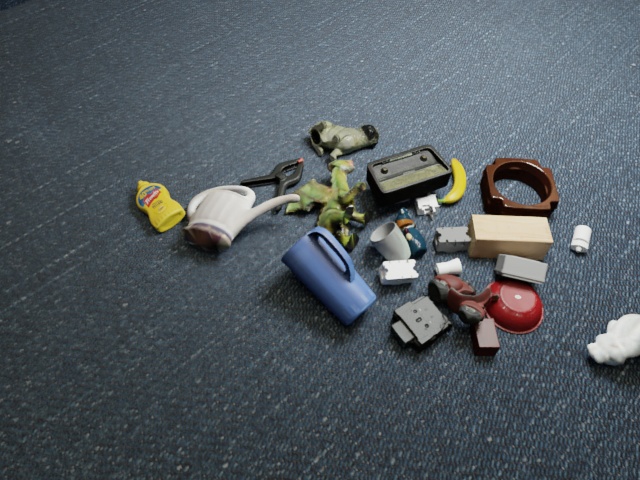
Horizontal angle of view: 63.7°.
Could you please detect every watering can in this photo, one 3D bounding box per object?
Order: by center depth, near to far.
[{"bbox_3d":[-0.243,-0.069,1.447,0.348,0.102,0.229,5,51,25],"label":"watering can"}]

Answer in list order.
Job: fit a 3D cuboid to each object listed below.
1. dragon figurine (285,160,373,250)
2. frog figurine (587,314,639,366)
[{"bbox_3d":[0.005,-0.075,1.494,0.244,0.120,0.415,21,68,36],"label":"dragon figurine"},{"bbox_3d":[0.729,0.240,1.244,0.159,0.121,0.140,-1,20,10],"label":"frog figurine"}]
